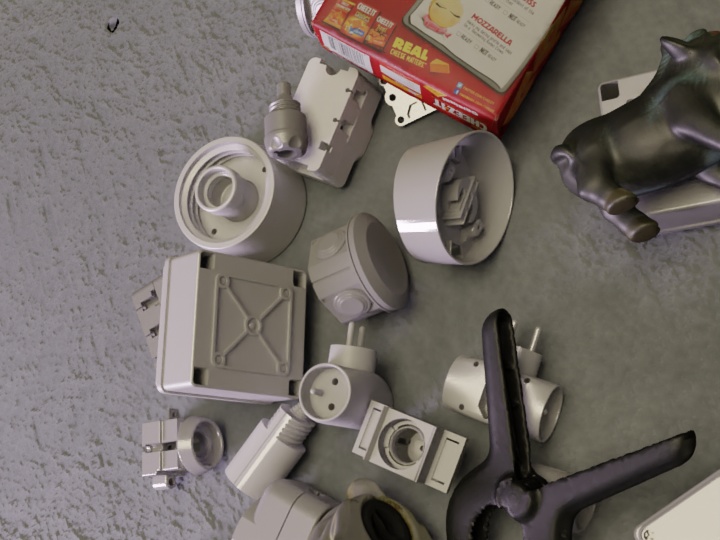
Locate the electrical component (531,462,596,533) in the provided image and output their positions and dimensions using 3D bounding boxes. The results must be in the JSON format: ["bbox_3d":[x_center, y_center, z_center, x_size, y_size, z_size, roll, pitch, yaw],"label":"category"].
[{"bbox_3d":[0.138,0.158,0.755,0.046,0.040,0.040,15,84,33],"label":"electrical component"}]

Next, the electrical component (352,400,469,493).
[{"bbox_3d":[0.041,0.131,0.794,0.081,0.064,0.042,20,85,28],"label":"electrical component"}]

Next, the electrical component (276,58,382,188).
[{"bbox_3d":[-0.025,-0.120,0.892,0.050,0.056,0.089,21,87,28],"label":"electrical component"}]

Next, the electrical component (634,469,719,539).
[{"bbox_3d":[0.252,0.182,0.683,0.109,0.056,0.108,-39,64,12],"label":"electrical component"}]

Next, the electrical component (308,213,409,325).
[{"bbox_3d":[0.000,0.000,0.838,0.051,0.080,0.080,-23,68,25],"label":"electrical component"}]

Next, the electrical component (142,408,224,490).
[{"bbox_3d":[-0.147,0.147,0.891,0.055,0.048,0.066,-13,72,30],"label":"electrical component"}]

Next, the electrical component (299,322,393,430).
[{"bbox_3d":[-0.008,0.080,0.822,0.044,0.077,0.079,3,78,27],"label":"electrical component"}]

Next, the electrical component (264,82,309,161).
[{"bbox_3d":[-0.059,-0.120,0.856,0.035,0.035,0.061,-12,70,23],"label":"electrical component"}]

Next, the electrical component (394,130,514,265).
[{"bbox_3d":[0.070,-0.052,0.808,0.064,0.099,0.099,-4,76,31],"label":"electrical component"}]

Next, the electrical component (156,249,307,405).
[{"bbox_3d":[-0.100,0.047,0.853,0.056,0.109,0.108,-13,70,48],"label":"electrical component"}]

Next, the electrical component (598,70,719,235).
[{"bbox_3d":[0.232,-0.087,0.760,0.109,0.056,0.108,-11,73,23],"label":"electrical component"}]

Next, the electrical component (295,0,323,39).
[{"bbox_3d":[-0.018,-0.234,0.904,0.051,0.080,0.080,11,82,23],"label":"electrical component"}]

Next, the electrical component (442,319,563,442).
[{"bbox_3d":[0.110,0.076,0.786,0.077,0.043,0.079,17,84,28],"label":"electrical component"}]

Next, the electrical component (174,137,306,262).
[{"bbox_3d":[-0.107,-0.061,0.915,0.108,0.060,0.108,-6,75,24],"label":"electrical component"}]

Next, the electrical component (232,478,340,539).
[{"bbox_3d":[-0.059,0.212,0.827,0.059,0.054,0.095,24,88,28],"label":"electrical component"}]

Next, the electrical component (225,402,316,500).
[{"bbox_3d":[-0.066,0.139,0.855,0.043,0.043,0.081,39,95,28],"label":"electrical component"}]

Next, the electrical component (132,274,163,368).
[{"bbox_3d":[-0.146,0.048,0.912,0.056,0.050,0.089,-31,66,17],"label":"electrical component"}]
